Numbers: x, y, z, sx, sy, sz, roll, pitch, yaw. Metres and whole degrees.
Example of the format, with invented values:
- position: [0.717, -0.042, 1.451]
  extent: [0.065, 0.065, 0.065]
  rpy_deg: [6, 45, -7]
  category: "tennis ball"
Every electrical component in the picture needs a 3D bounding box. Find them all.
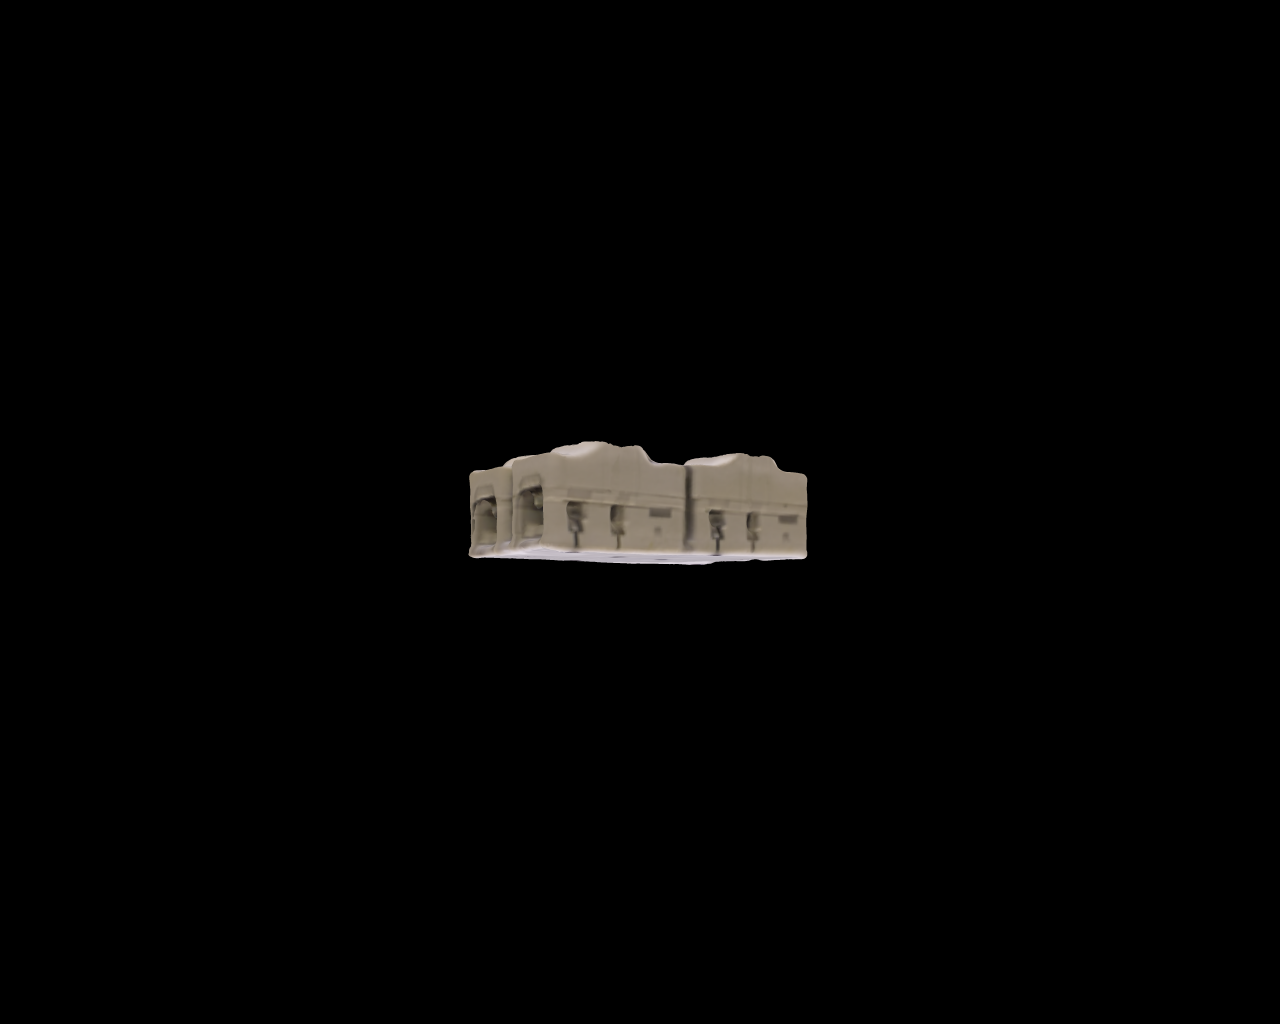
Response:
- position: [0.001, -0.003, 0.650]
  extent: [0.186, 0.060, 0.105]
  rpy_deg: [3, -6, -33]
  category: "electrical component"
